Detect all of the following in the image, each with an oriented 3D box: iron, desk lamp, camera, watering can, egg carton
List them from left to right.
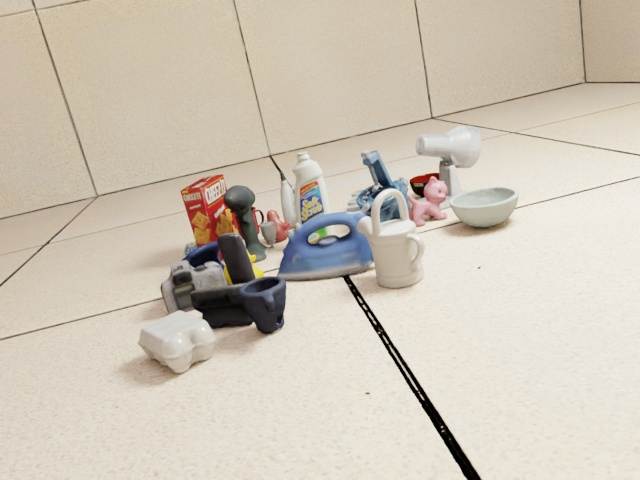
[{"bbox_3d":[-0.261,0.184,1.050,0.107,0.069,0.149,-26,22,-37],"label":"egg carton"},{"bbox_3d":[-0.295,0.090,1.321,0.143,0.101,0.136,-16,18,-13],"label":"camera"},{"bbox_3d":[0.012,0.005,1.311,0.258,0.141,0.118,-11,17,4],"label":"iron"},{"bbox_3d":[0.143,-0.009,1.173,0.172,0.194,0.101,0,21,34],"label":"watering can"},{"bbox_3d":[0.357,-0.208,1.628,0.203,0.214,0.117,-18,18,-17],"label":"desk lamp"}]

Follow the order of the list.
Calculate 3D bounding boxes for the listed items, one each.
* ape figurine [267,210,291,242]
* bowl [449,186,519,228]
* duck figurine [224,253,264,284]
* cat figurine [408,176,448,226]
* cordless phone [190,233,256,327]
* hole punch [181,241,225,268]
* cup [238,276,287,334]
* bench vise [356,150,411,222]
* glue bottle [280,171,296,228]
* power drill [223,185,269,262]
[{"bbox_3d":[-0.128,-0.043,1.648,0.077,0.092,0.076,-5,18,22],"label":"ape figurine"},{"bbox_3d":[0.403,-0.073,1.401,0.167,0.075,0.167,-11,17,4],"label":"bowl"},{"bbox_3d":[-0.190,0.059,1.373,0.104,0.086,0.078,-2,20,31],"label":"duck figurine"},{"bbox_3d":[0.291,-0.111,1.526,0.128,0.118,0.067,-17,18,-16],"label":"cat figurine"},{"bbox_3d":[-0.194,0.076,1.152,0.147,0.185,0.094,-9,17,10],"label":"cordless phone"},{"bbox_3d":[-0.308,0.052,1.469,0.109,0.091,0.100,-26,22,-38],"label":"hole punch"},{"bbox_3d":[-0.096,0.129,1.068,0.092,0.095,0.117,-17,18,-14],"label":"cup"},{"bbox_3d":[0.164,-0.150,1.565,0.121,0.220,0.208,-5,19,23],"label":"bench vise"},{"bbox_3d":[-0.099,-0.127,1.756,0.037,0.173,0.078,-8,18,14],"label":"glue bottle"},{"bbox_3d":[-0.198,-0.049,1.515,0.075,0.208,0.229,-12,17,2],"label":"power drill"}]
